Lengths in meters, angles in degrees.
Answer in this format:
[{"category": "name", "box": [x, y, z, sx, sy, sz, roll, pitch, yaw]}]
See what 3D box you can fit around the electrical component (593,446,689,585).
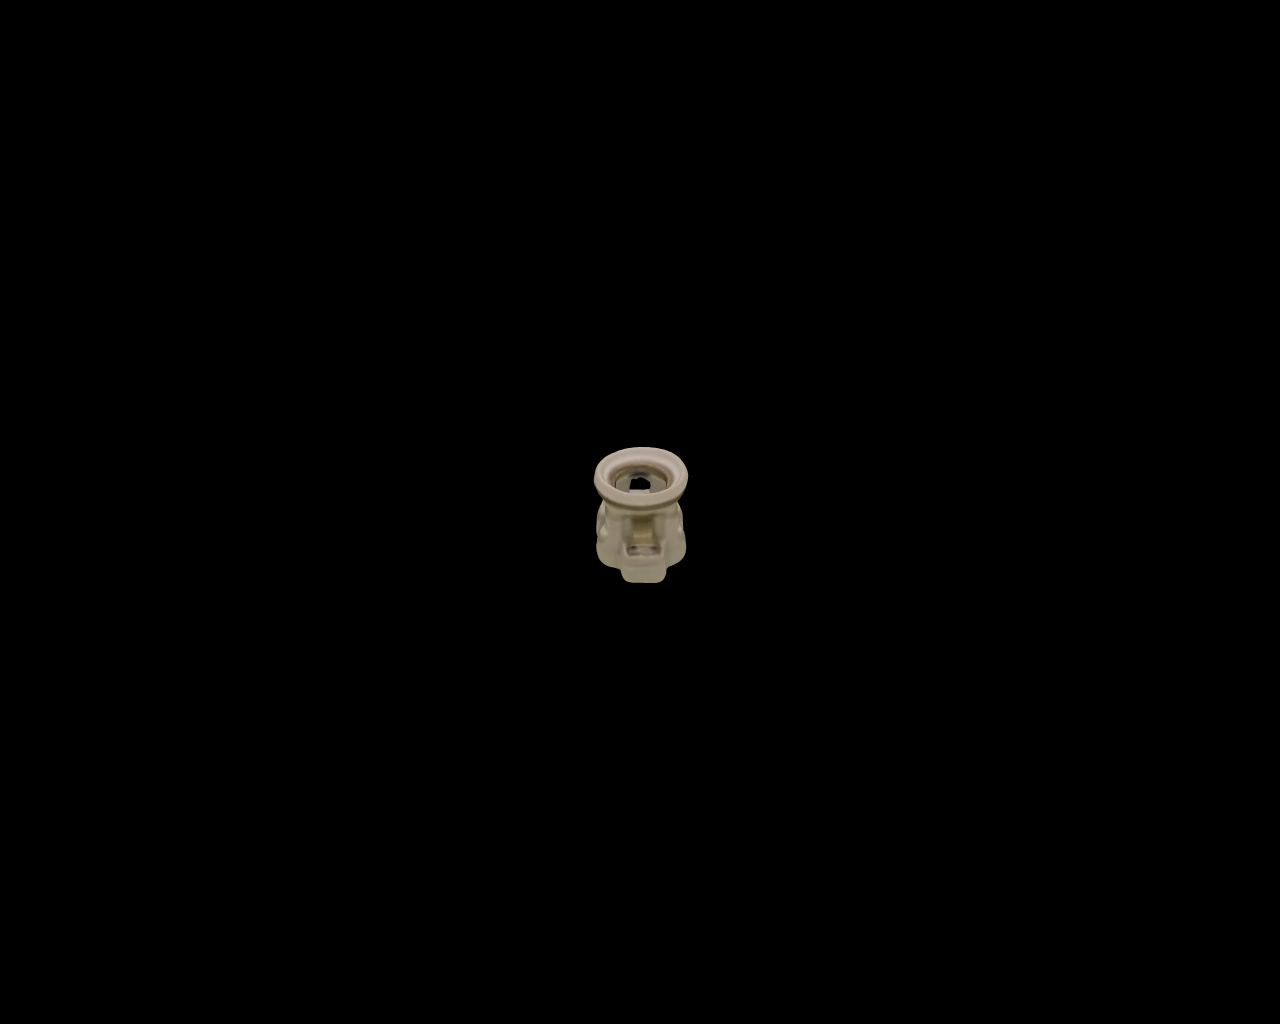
[{"category": "electrical component", "box": [0.001, -0.003, 0.650, 0.058, 0.056, 0.078, -1, 35, -2]}]
